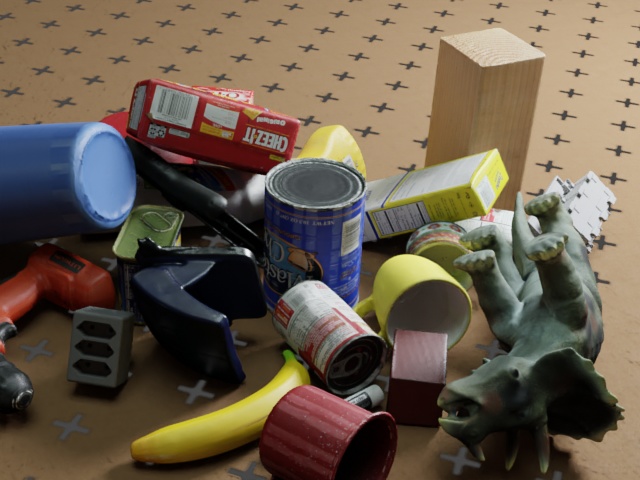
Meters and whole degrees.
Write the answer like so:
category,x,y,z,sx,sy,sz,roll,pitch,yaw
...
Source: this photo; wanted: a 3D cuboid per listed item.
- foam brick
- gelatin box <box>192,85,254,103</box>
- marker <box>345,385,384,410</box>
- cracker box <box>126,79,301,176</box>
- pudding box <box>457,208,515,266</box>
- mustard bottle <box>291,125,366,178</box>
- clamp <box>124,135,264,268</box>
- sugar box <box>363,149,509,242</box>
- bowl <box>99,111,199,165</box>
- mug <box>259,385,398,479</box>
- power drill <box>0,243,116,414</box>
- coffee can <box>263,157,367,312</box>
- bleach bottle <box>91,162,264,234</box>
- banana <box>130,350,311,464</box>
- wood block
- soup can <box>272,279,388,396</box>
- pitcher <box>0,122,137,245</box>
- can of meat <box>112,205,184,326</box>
category,x,y,z,sx,sy,sz,roll,pitch,yaw
foam brick,0.090,0.126,0.983,0.051,0.053,0.078,6,33,5
gelatin box,-0.141,-0.184,1.471,0.089,0.030,0.073,6,33,5
marker,0.006,0.160,0.952,0.120,0.020,0.020,-21,40,-33
cracker box,-0.127,-0.125,1.192,0.164,0.072,0.214,14,4,-15
pudding box,0.170,-0.004,1.208,0.113,0.039,0.090,9,33,13
mustard bottle,-0.012,-0.051,1.213,0.058,0.096,0.191,-4,27,30
clamp,-0.139,-0.046,1.135,0.210,0.164,0.036,33,81,33
sugar box,0.113,-0.046,1.195,0.177,0.048,0.093,-15,21,34
bowl,-0.233,-0.118,1.337,0.162,0.055,0.162,2,33,-2
mug,-0.001,0.179,0.872,0.082,0.093,0.117,21,72,34
power drill,-0.287,0.080,1.017,0.185,0.057,0.187,24,38,30
coffee can,-0.007,0.001,1.089,0.103,0.140,0.103,2,33,-1
bleach bottle,-0.155,-0.055,1.240,0.250,0.068,0.102,-3,32,-13
banana,-0.072,0.155,0.943,0.070,0.037,0.197,6,23,46
wood block,0.189,-0.132,1.254,0.090,0.206,0.091,-13,36,-25
soup can,0.007,0.091,1.014,0.068,0.068,0.102,-17,39,-29
pitcher,-0.310,-0.062,1.108,0.243,0.145,0.149,-3,64,26
can of meat,-0.173,0.026,1.088,0.057,0.084,0.102,5,32,3
